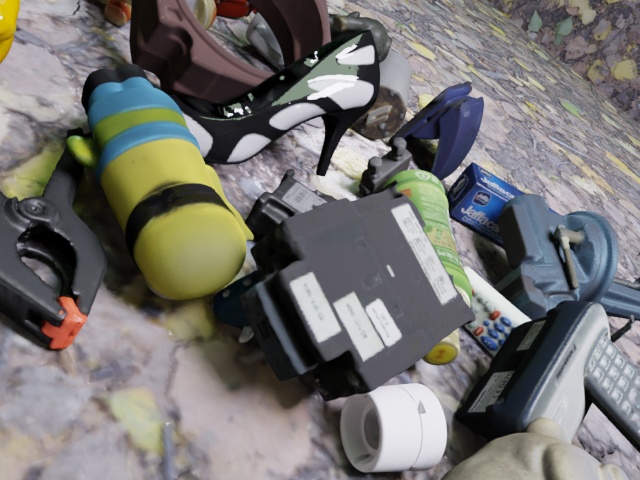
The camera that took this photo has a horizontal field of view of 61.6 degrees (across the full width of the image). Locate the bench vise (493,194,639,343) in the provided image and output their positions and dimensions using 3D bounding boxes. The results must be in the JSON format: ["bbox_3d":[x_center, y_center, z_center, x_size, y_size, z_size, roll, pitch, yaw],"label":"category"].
[{"bbox_3d":[0.292,0.054,0.582,0.240,0.128,0.224,14,38,-18],"label":"bench vise"}]

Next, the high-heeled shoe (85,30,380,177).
[{"bbox_3d":[-0.062,-0.139,0.467,0.249,0.145,0.086,8,14,-26],"label":"high-heeled shoe"}]

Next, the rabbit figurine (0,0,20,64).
[{"bbox_3d":[-0.260,-0.213,0.390,0.122,0.173,0.162,32,38,2],"label":"rabbit figurine"}]

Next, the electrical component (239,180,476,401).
[{"bbox_3d":[0.019,0.033,0.347,0.134,0.058,0.115,-21,79,-35],"label":"electrical component"}]

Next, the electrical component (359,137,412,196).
[{"bbox_3d":[0.070,-0.073,0.593,0.063,0.094,0.021,-38,73,-15],"label":"electrical component"}]

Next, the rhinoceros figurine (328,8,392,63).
[{"bbox_3d":[0.026,-0.302,0.786,0.112,0.073,0.191,-22,33,-24],"label":"rhinoceros figurine"}]

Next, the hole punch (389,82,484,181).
[{"bbox_3d":[0.174,-0.147,0.733,0.092,0.116,0.142,52,37,9],"label":"hole punch"}]

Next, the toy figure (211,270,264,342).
[{"bbox_3d":[-0.003,0.046,0.401,0.154,0.057,0.064,9,5,-30],"label":"toy figure"}]

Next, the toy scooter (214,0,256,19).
[{"bbox_3d":[-0.146,-0.371,0.761,0.135,0.075,0.184,9,45,-32],"label":"toy scooter"}]

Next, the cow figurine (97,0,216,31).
[{"bbox_3d":[-0.211,-0.302,0.620,0.195,0.085,0.127,29,41,-7],"label":"cow figurine"}]

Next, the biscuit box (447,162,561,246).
[{"bbox_3d":[0.262,-0.020,0.694,0.202,0.059,0.063,28,35,-10],"label":"biscuit box"}]

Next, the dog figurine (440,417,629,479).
[{"bbox_3d":[0.062,0.149,0.272,0.190,0.121,0.172,26,35,-11],"label":"dog figurine"}]

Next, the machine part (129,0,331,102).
[{"bbox_3d":[-0.086,-0.228,0.564,0.201,0.087,0.201,10,68,-35],"label":"machine part"}]

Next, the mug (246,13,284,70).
[{"bbox_3d":[-0.038,-0.258,0.712,0.107,0.081,0.109,44,32,-2],"label":"mug"}]

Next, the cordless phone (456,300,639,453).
[{"bbox_3d":[0.213,0.153,0.408,0.184,0.088,0.146,45,61,3],"label":"cordless phone"}]

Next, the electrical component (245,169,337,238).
[{"bbox_3d":[-0.001,-0.001,0.464,0.119,0.047,0.075,36,35,4],"label":"electrical component"}]

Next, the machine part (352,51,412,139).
[{"bbox_3d":[0.088,-0.209,0.761,0.079,0.079,0.243,29,35,-8],"label":"machine part"}]

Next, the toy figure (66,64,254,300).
[{"bbox_3d":[-0.114,-0.041,0.366,0.180,0.082,0.089,63,3,14],"label":"toy figure"}]
